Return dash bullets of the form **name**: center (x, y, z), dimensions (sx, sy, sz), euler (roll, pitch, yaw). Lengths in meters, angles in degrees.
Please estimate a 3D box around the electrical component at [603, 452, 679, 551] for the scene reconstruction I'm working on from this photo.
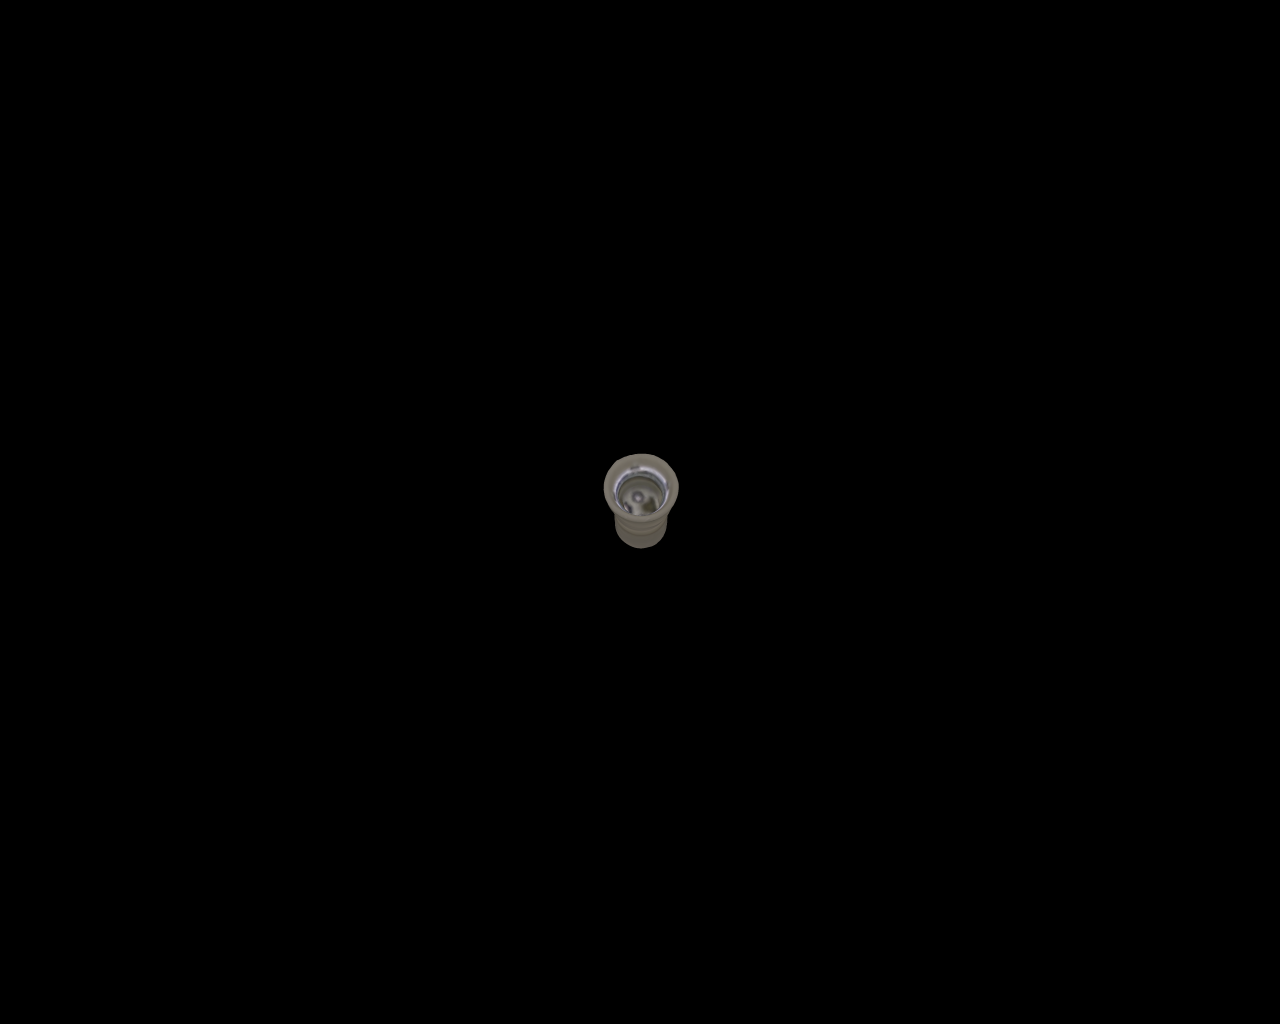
- **electrical component**: center (0.001, -0.003, 0.650), dimensions (0.044, 0.044, 0.065), euler (0, -23, 0)
